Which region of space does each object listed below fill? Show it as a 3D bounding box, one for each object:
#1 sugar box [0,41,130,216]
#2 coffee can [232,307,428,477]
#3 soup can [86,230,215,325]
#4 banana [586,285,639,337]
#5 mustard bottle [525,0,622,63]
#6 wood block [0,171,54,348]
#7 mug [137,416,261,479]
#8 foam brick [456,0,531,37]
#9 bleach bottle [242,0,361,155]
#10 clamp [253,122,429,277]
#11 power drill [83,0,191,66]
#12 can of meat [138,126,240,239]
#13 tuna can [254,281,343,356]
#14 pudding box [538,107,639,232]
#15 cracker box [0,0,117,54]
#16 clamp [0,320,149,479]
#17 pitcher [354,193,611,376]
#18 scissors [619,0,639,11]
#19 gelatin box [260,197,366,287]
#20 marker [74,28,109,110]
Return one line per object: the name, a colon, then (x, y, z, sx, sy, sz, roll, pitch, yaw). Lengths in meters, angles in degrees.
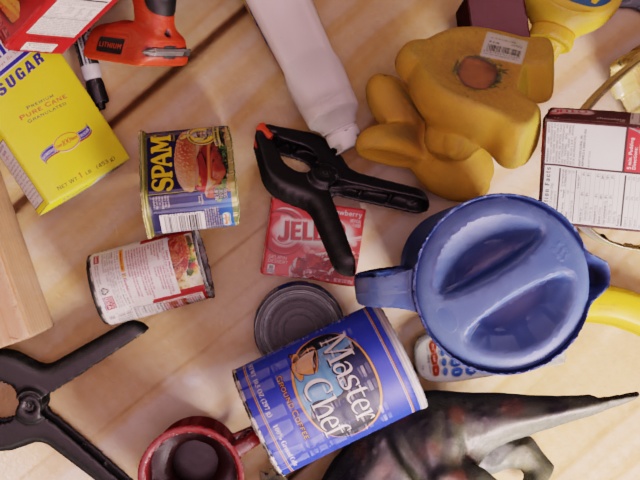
sugar box: (-0.258, -0.121, 0.955, 0.093, 0.048, 0.176, -36, 96, -31)
coffee can: (0.008, 0.128, 0.924, 0.140, 0.103, 0.103, -26, 92, -2)
soup can: (-0.153, 0.033, 0.969, 0.102, 0.068, 0.068, -15, 92, -1)
banana: (0.288, 0.080, 0.988, 0.197, 0.037, 0.069, 14, 68, -11)
mustard bottle: (0.230, -0.245, 0.962, 0.096, 0.058, 0.191, 20, 83, -1)
wood block: (-0.321, -0.001, 0.953, 0.091, 0.090, 0.206, -18, 92, 0)
mug: (-0.103, 0.200, 0.968, 0.117, 0.081, 0.093, -32, 92, 0)
foam brick: (0.156, -0.192, 0.964, 0.051, 0.078, 0.053, -8, 92, 0)
bleach bottle: (-0.028, -0.194, 0.946, 0.068, 0.102, 0.251, -26, 91, 3)
clamp: (0.001, -0.041, 0.957, 0.171, 0.039, 0.120, 30, 48, 14)
power drill: (-0.169, -0.251, 0.936, 0.057, 0.185, 0.188, -10, 110, -41)
can of meat: (-0.117, -0.054, 0.955, 0.084, 0.057, 0.102, -6, 50, -4)
tuna can: (-0.019, 0.082, 0.990, 0.086, 0.034, 0.086, 0, 92, -1)
pudding box: (0.232, -0.055, 0.848, 0.114, 0.039, 0.090, 7, 115, 18)
cracker box: (-0.211, -0.277, 0.882, 0.214, 0.071, 0.164, -30, 75, 41)
clamp: (-0.258, 0.160, 0.985, 0.210, 0.036, 0.164, -3, 93, 1)
pitcher: (0.120, 0.029, 0.887, 0.149, 0.243, 0.145, 39, 90, -2)
scissors: (0.295, -0.209, 0.998, 0.201, 0.016, 0.096, -12, 92, -1)
gelatin box: (-0.007, 0.001, 0.990, 0.089, 0.030, 0.073, 8, 91, -2)
marker: (-0.217, -0.179, 0.985, 0.020, 0.020, 0.121, -14, 92, -1)
